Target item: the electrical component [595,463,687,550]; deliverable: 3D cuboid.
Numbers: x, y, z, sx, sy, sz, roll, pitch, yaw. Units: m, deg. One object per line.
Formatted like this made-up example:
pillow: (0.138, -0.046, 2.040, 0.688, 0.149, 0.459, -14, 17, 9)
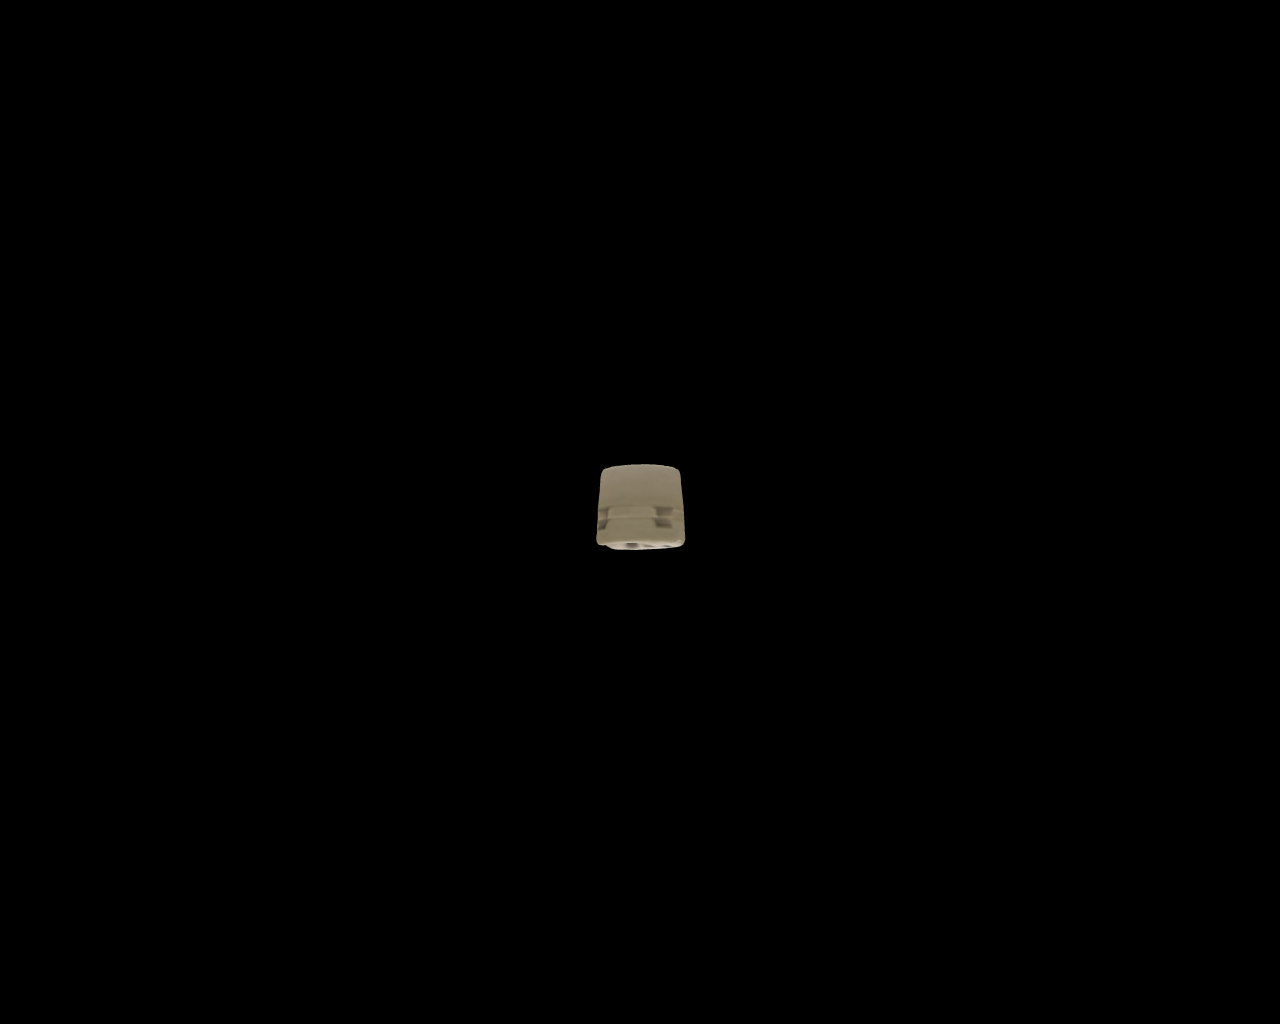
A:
electrical component: (0.001, -0.003, 0.650, 0.055, 0.047, 0.055, 0, -6, 0)
